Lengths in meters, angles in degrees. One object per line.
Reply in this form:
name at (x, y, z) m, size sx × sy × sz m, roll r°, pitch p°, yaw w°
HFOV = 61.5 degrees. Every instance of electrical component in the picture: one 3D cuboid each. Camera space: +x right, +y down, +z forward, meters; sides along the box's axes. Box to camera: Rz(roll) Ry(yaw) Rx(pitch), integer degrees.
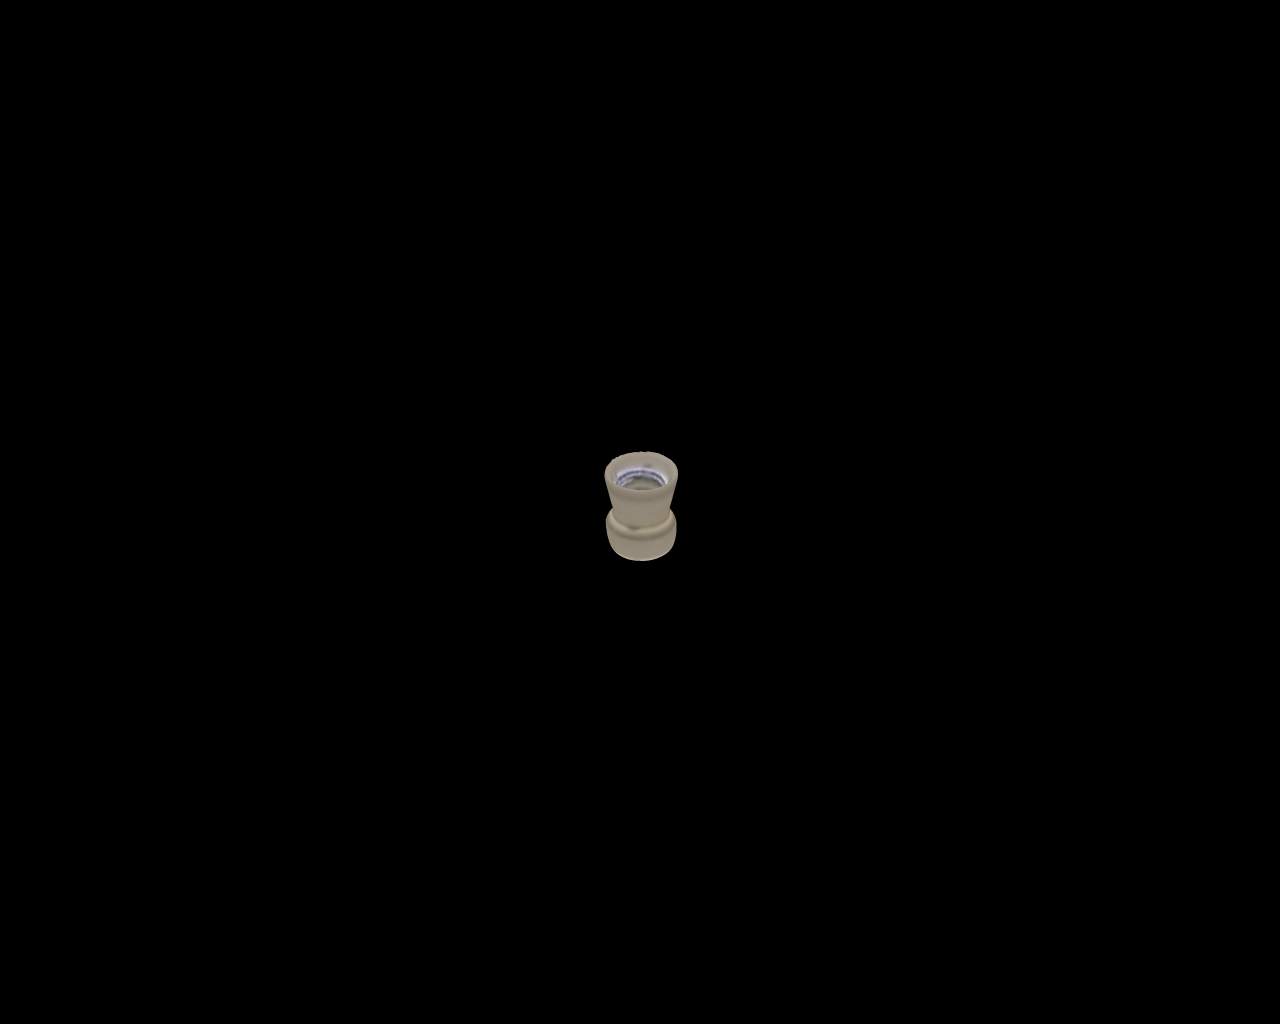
electrical component at (0.001, -0.003, 0.650) m, size 0.045 × 0.055 × 0.045 m, roll 0°, pitch 35°, yaw 0°
